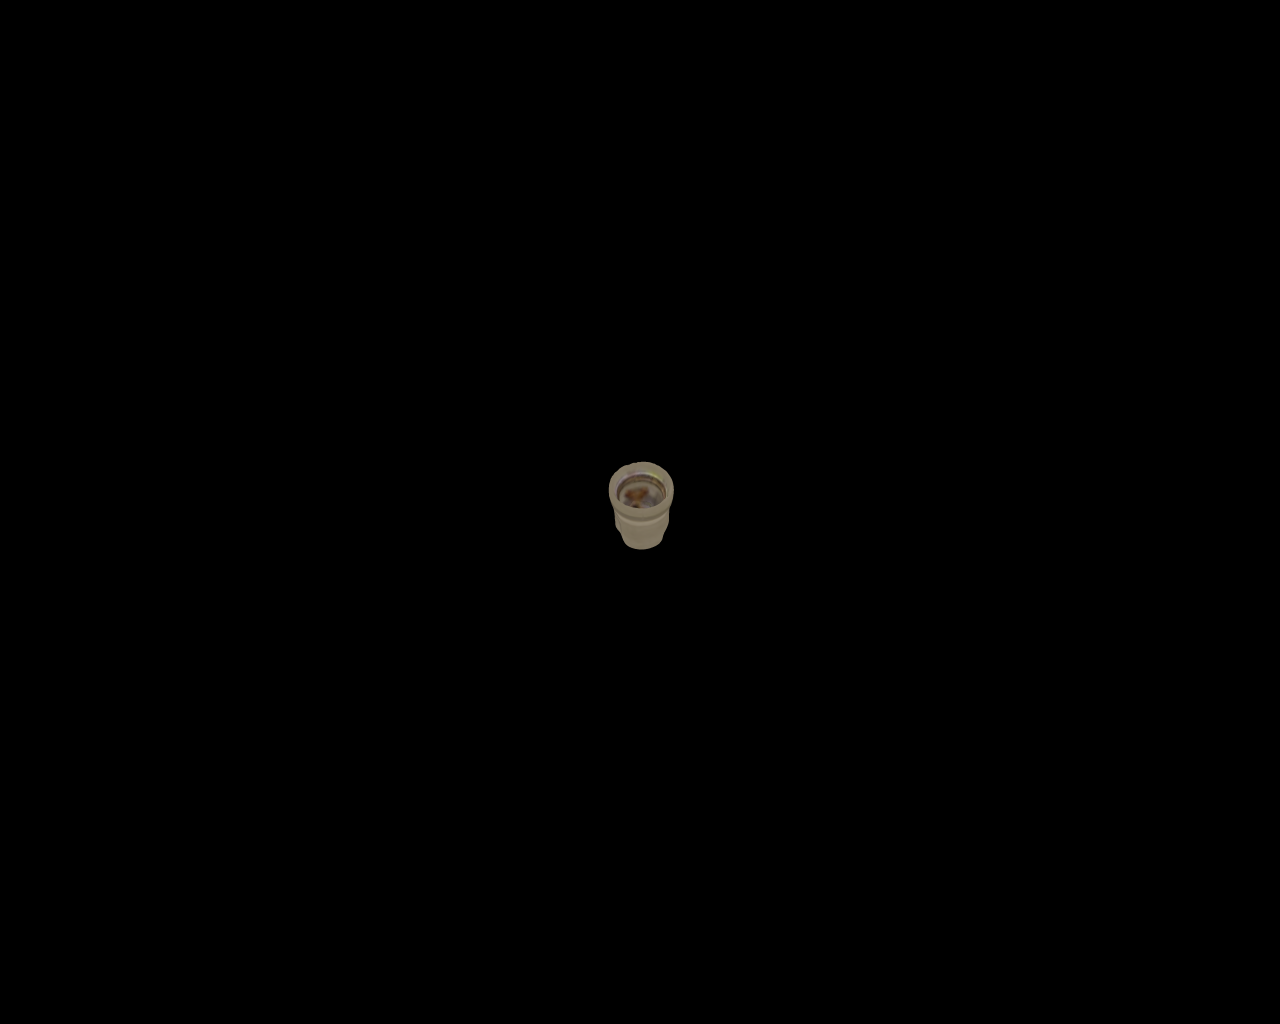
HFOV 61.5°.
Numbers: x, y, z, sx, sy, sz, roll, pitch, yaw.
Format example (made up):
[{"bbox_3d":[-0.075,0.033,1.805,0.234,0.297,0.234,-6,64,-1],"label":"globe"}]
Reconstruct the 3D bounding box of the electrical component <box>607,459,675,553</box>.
[{"bbox_3d":[0.001,-0.003,0.650,0.040,0.040,0.046,0,-38,0],"label":"electrical component"}]
